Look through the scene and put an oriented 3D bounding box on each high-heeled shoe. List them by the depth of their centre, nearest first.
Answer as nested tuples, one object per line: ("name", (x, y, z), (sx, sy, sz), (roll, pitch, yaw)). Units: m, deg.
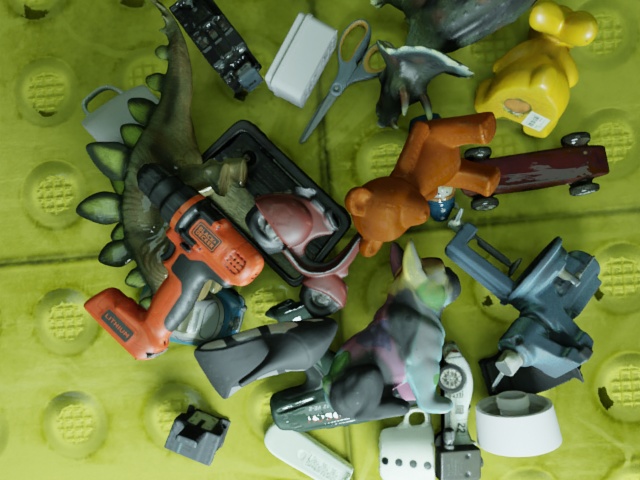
("high-heeled shoe", (-0.081, 0.146, 0.734), (0.145, 0.249, 0.086), (-31, 100, -27))

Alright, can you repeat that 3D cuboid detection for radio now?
("radio", (-0.069, -0.055, 0.777), (0.229, 0.073, 0.131), (44, 93, 1))

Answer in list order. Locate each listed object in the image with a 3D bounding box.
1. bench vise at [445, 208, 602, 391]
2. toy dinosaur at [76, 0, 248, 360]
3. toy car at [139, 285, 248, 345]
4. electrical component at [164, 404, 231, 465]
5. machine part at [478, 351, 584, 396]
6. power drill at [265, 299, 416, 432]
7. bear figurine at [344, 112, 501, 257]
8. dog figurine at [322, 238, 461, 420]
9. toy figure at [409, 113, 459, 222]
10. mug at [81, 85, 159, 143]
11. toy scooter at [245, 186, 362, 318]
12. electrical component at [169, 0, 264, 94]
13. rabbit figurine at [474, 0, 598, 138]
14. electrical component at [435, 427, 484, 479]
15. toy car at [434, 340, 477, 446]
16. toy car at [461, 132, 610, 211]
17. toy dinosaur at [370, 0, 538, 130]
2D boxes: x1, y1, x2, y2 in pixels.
("bench vise", (0.258, 0.062, 0.724), (0.241, 0.128, 0.223), (41, 74, 15))
("toy dinosaur", (-0.203, -0.081, 0.702), (0.199, 0.105, 0.471), (10, 86, 7))
("toy car", (-0.193, 0.104, 0.772), (0.162, 0.103, 0.109), (17, 92, 5))
("electrical component", (-0.177, 0.282, 0.764), (0.075, 0.119, 0.047), (20, 91, 0))
("machine part", (0.305, 0.191, 0.778), (0.139, 0.039, 0.084), (-14, 85, 5))
("power drill", (0.024, 0.167, 0.779), (0.232, 0.086, 0.207), (-20, 96, 3))
("bear figurine", (0.124, -0.066, 0.656), (0.132, 0.120, 0.196), (12, 47, 34))
("dog figurine", (0.093, 0.109, 0.699), (0.192, 0.108, 0.219), (-3, 84, -7))
("toy figure", (0.163, -0.101, 0.774), (0.064, 0.058, 0.154), (-10, 92, 28))
("mug", (-0.288, -0.182, 0.791), (0.107, 0.080, 0.109), (-41, 82, -8))
("toy scooter", (-0.001, -0.002, 0.701), (0.135, 0.075, 0.184), (-37, 91, 2))
("electrical component", (-0.136, -0.272, 0.759), (0.058, 0.115, 0.134), (-38, 89, 7))
("rabbit figurine", (0.300, -0.253, 0.731), (0.122, 0.162, 0.173), (25, 74, 15))
("electrical component", (0.186, 0.295, 0.713), (0.063, 0.021, 0.094), (-1, 89, -11))
("toy car", (0.192, 0.245, 0.765), (0.056, 0.073, 0.201), (-1, 91, 7))
("toy car", (0.301, -0.097, 0.767), (0.202, 0.053, 0.089), (-8, 79, 7))
("toy dinosaur", (0.209, -0.316, 0.695), (0.405, 0.131, 0.192), (-37, 51, 10))
